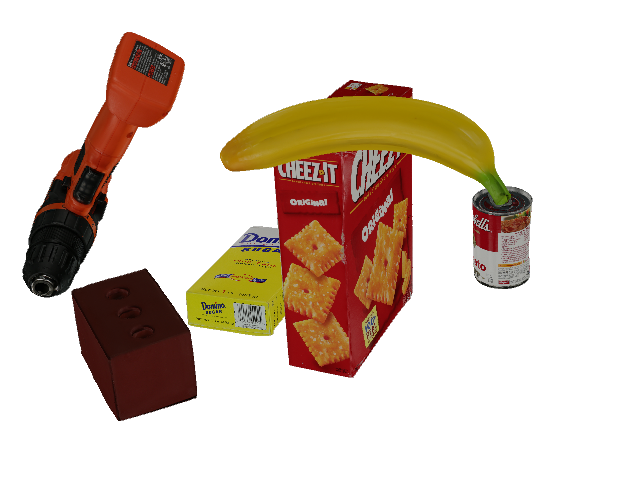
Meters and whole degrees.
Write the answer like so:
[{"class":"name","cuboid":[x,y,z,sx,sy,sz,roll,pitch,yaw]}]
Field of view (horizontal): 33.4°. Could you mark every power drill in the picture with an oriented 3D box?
[{"class":"power drill","cuboid":[-0.181,-0.063,0.869,0.057,0.188,0.184,26,32,-18]}]

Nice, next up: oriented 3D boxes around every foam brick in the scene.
[{"class":"foam brick","cuboid":[-0.116,0.064,0.662,0.052,0.051,0.078,-16,36,-24]}]

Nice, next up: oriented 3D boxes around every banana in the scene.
[{"class":"banana","cuboid":[0.033,-0.069,0.727,0.198,0.069,0.037,6,-38,1]}]

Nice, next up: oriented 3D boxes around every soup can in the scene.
[{"class":"soup can","cuboid":[0.212,-0.003,1.243,0.068,0.102,0.068,-4,29,2]}]

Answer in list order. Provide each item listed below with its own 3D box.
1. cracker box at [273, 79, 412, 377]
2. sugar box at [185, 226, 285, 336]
[{"class":"cracker box","cuboid":[0.028,-0.014,0.940,0.072,0.214,0.164,9,29,22]},{"class":"sugar box","cuboid":[-0.064,0.039,1.137,0.093,0.048,0.176,7,28,17]}]
